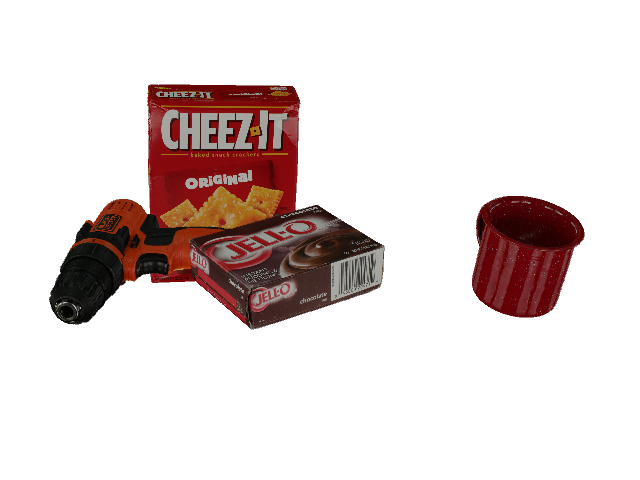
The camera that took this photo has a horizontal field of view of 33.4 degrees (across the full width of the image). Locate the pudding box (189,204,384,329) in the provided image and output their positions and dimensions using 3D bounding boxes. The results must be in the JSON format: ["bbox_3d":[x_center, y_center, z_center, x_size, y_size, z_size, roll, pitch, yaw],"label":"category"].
[{"bbox_3d":[-0.025,0.016,0.762,0.113,0.039,0.090,-14,29,-30],"label":"pudding box"}]

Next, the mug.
[{"bbox_3d":[0.180,0.011,0.987,0.093,0.081,0.117,-11,37,-28],"label":"mug"}]

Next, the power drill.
[{"bbox_3d":[-0.124,0.021,0.918,0.187,0.057,0.184,6,28,4],"label":"power drill"}]

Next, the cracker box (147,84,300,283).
[{"bbox_3d":[-0.110,-0.061,1.189,0.164,0.214,0.072,-1,24,-10],"label":"cracker box"}]
